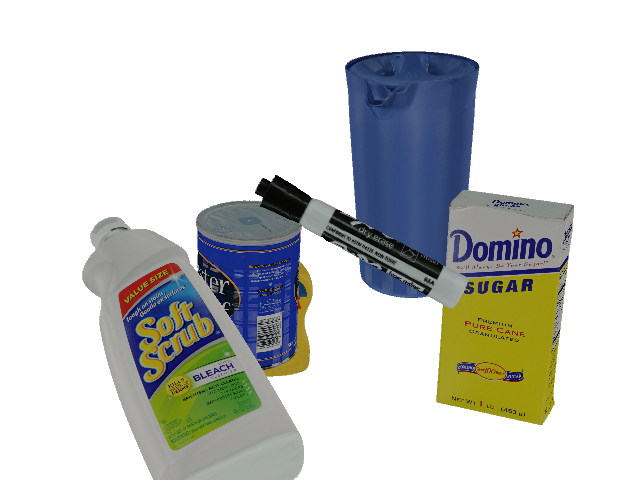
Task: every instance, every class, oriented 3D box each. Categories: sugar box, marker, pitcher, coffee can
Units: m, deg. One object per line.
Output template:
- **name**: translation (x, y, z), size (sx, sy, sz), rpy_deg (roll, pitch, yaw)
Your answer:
- **sugar box**: translation (0.146, 0.053, 0.856), size (0.093, 0.176, 0.048), rpy_deg (9, 23, 22)
- **marker**: translation (0.021, 0.000, 0.562), size (0.121, 0.020, 0.020), rpy_deg (28, 1, 1)
- **pitcher**: translation (0.099, -0.073, 1.113), size (0.149, 0.243, 0.145), rpy_deg (-8, 24, -14)
- **coffee can**: translation (-0.071, 0.043, 1.056), size (0.103, 0.140, 0.103), rpy_deg (2, 23, -1)

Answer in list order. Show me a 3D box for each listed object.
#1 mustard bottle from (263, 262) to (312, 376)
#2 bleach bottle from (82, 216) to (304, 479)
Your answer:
- **mustard bottle**: translation (-0.058, 0.075, 1.347), size (0.096, 0.192, 0.058), rpy_deg (0, 21, -9)
- **bleach bottle**: translation (-0.110, 0.075, 0.743), size (0.102, 0.068, 0.251), rpy_deg (-23, 50, -18)
